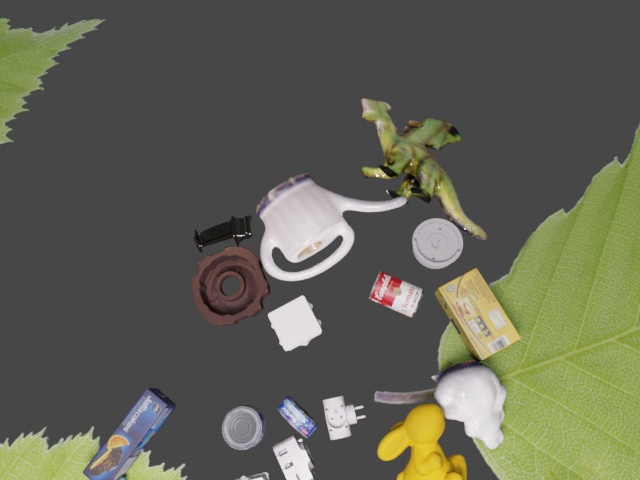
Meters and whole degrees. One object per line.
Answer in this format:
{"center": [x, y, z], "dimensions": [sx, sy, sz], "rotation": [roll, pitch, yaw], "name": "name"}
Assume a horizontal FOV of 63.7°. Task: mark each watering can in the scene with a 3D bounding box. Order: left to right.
{"center": [0.004, -0.059, 1.163], "dimensions": [0.349, 0.102, 0.227], "rotation": [-35, 73, -7], "name": "watering can"}

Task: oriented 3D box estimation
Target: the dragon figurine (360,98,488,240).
{"center": [0.252, -0.193, 1.199], "dimensions": [0.411, 0.120, 0.246], "rotation": [34, 69, 5], "name": "dragon figurine"}

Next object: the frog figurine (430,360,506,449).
{"center": [0.301, 0.324, 1.006], "dimensions": [0.138, 0.120, 0.163], "rotation": [-7, 59, -18], "name": "frog figurine"}
